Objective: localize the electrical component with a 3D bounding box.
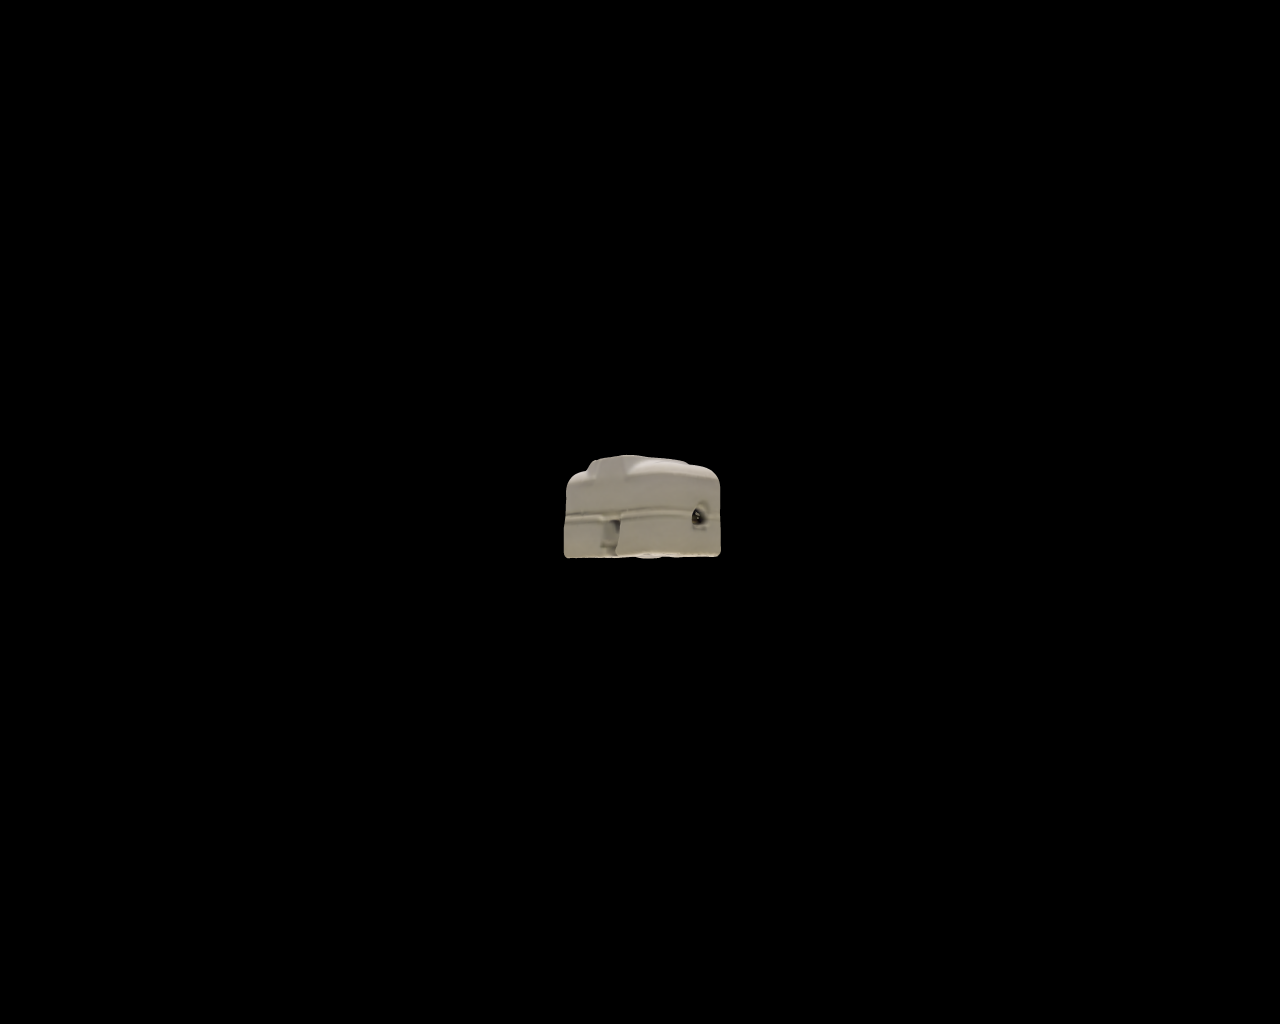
[{"bbox_3d":[0.001,-0.003,0.650,0.095,0.059,0.054,-4,-6,43],"label":"electrical component"}]
